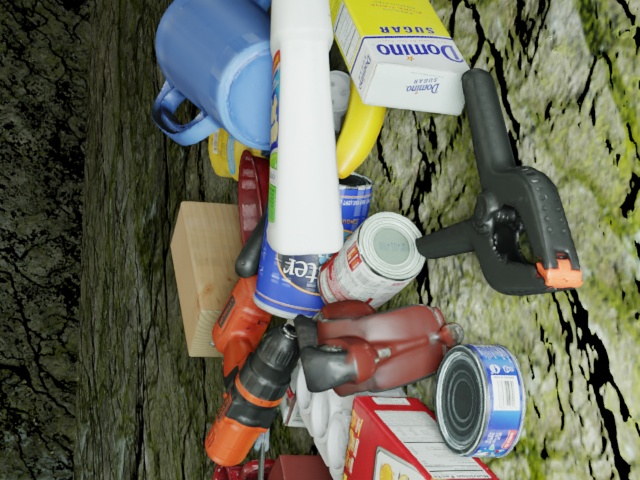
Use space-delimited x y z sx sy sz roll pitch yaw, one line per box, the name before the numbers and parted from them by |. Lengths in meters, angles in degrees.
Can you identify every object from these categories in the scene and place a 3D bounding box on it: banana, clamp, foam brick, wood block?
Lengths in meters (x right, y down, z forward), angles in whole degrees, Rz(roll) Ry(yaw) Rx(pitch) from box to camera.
banana | 0.034 -0.157 1.045 0.037 0.069 0.198 92 170 -79
clamp | -0.034 -0.035 1.152 0.171 0.039 0.120 -67 -15 1
foam brick | -0.008 0.249 1.067 0.051 0.078 0.053 118 150 -45
clamp | 0.130 -0.013 0.798 0.210 0.036 0.165 -115 34 -52
wood block | -0.140 0.051 1.444 0.206 0.090 0.091 -108 29 -44

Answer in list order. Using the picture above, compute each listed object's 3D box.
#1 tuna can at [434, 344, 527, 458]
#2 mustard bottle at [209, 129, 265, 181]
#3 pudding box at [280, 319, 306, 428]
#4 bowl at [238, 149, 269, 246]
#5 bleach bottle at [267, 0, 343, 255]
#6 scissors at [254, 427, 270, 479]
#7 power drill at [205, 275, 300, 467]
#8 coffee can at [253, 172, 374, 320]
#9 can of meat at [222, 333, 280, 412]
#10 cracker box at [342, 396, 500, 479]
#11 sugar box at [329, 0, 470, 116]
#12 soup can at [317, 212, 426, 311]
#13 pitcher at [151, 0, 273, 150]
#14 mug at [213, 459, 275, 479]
tuna can | 0.119 0.121 0.807 0.086 0.033 0.086 -176 90 -70
mustard bottle | -0.097 -0.124 1.405 0.192 0.058 0.096 -157 73 -69
pudding box | -0.018 0.136 1.172 0.090 0.039 0.114 -110 32 -53
bowl | -0.058 -0.028 1.260 0.162 0.055 0.162 175 90 -78
bleach bottle | -0.016 -0.117 0.947 0.102 0.068 0.251 -127 35 -79
scissors | -0.067 0.220 1.147 0.096 0.016 0.201 116 164 -47
power drill | -0.071 0.119 1.132 0.185 0.057 0.187 -60 18 28
coffee can | -0.007 0.001 1.073 0.103 0.102 0.140 -139 56 -65
can of meat | -0.078 0.172 1.302 0.084 0.057 0.102 132 137 -56
cracker box | 0.082 0.239 0.837 0.214 0.072 0.164 -140 56 -64
sugar box | 0.062 -0.179 0.932 0.176 0.093 0.048 -112 32 -48
soup can | 0.046 0.025 0.974 0.102 0.068 0.068 131 139 -58
pitcher | -0.088 -0.168 1.091 0.243 0.144 0.149 -131 39 -61
mug | -0.073 0.292 1.227 0.093 0.081 0.117 -111 31 -49
